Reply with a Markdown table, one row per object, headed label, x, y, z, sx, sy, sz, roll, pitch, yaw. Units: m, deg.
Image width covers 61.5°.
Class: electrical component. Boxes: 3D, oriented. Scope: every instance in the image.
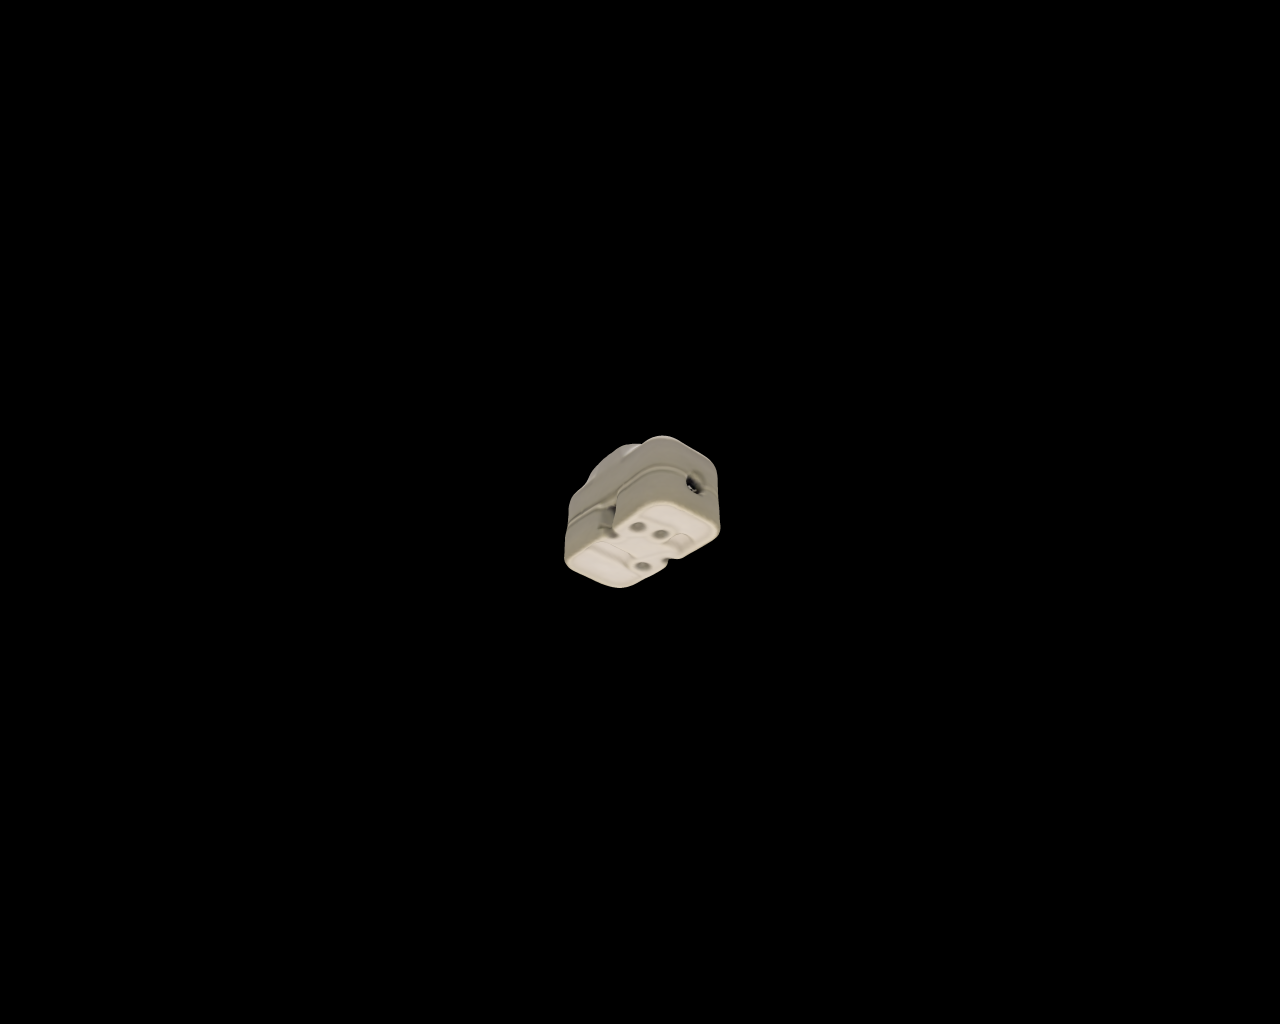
| label | x | y | z | sx | sy | sz | roll | pitch | yaw |
| --- | --- | --- | --- | --- | --- | --- | --- | --- | --- |
| electrical component | 0.001 | -0.003 | 0.650 | 0.053 | 0.059 | 0.095 | 27 | -44 | -33 |
